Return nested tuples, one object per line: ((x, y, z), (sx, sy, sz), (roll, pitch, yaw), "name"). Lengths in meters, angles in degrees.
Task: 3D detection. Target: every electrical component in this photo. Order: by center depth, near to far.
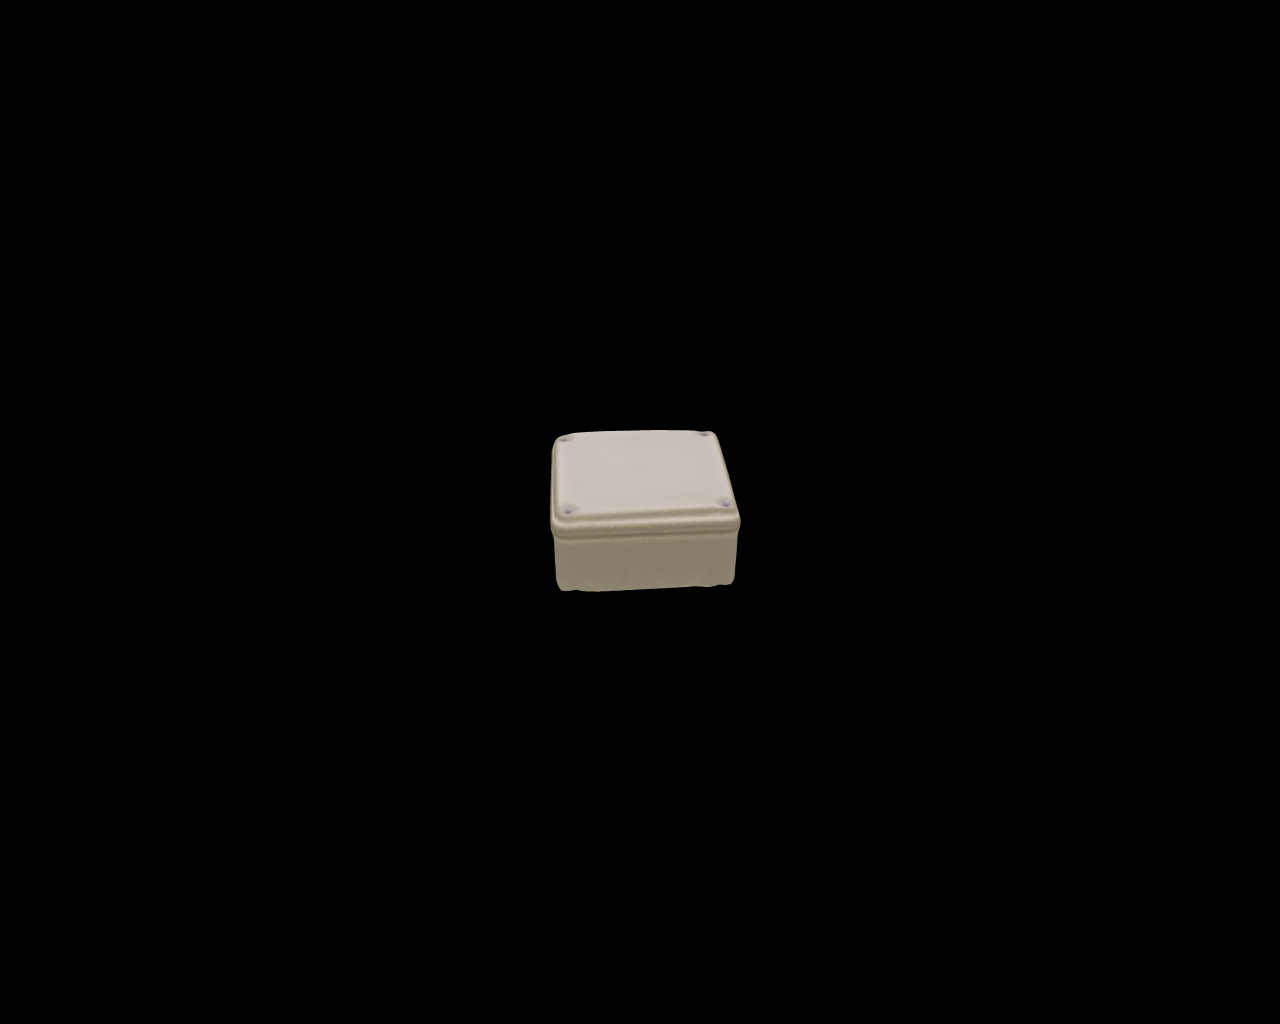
((0.001, -0.003, 0.650), (0.109, 0.056, 0.109), (-2, 31, -3), "electrical component")
